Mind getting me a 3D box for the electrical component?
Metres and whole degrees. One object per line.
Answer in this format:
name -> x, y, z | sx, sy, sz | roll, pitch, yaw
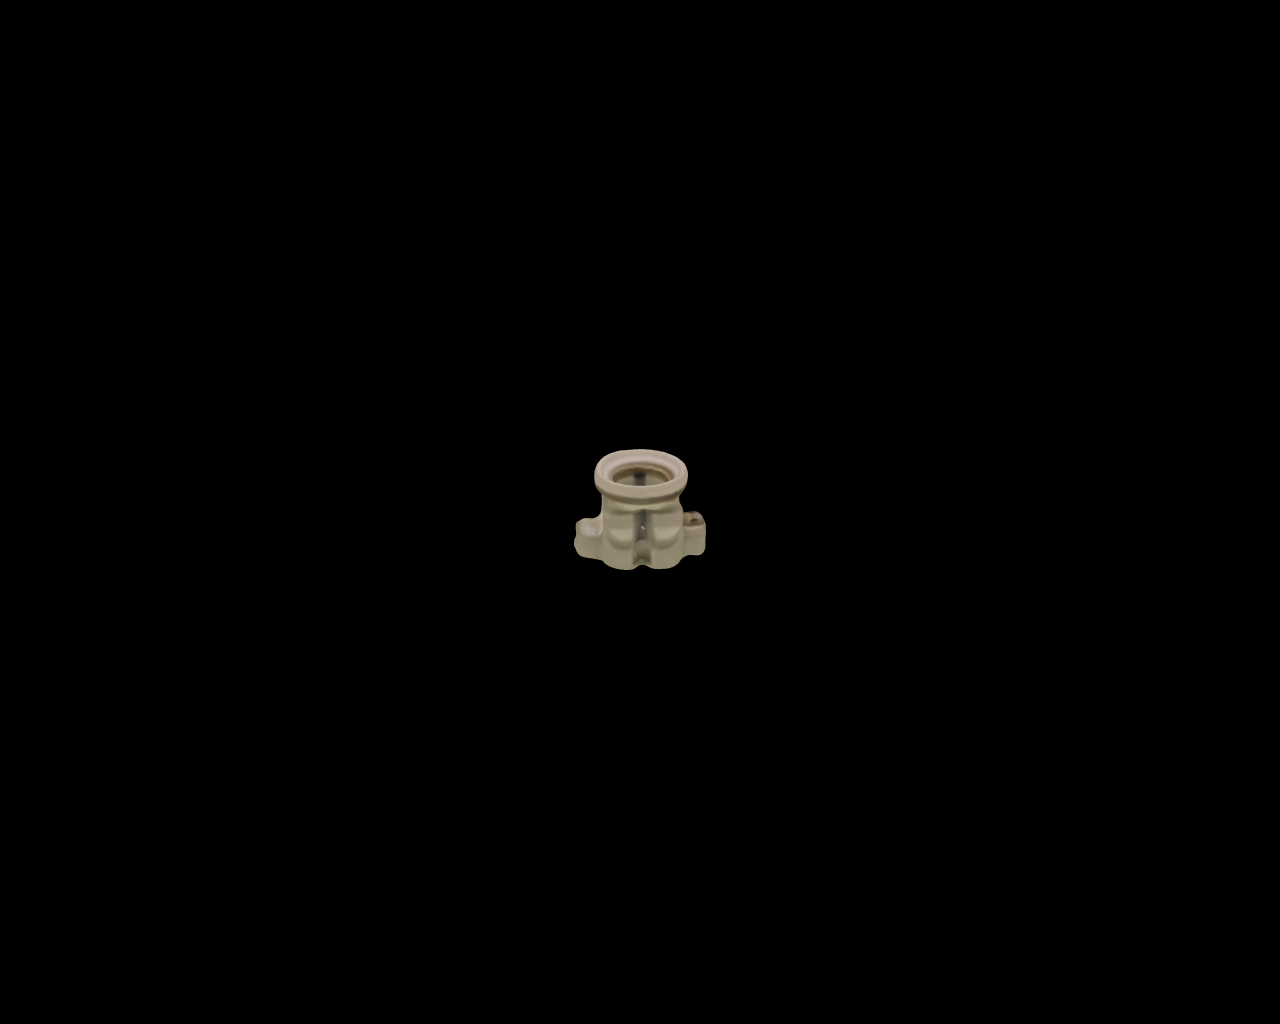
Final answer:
electrical component -> 0.001, -0.003, 0.650 | 0.078, 0.056, 0.058 | -1, 28, -2
